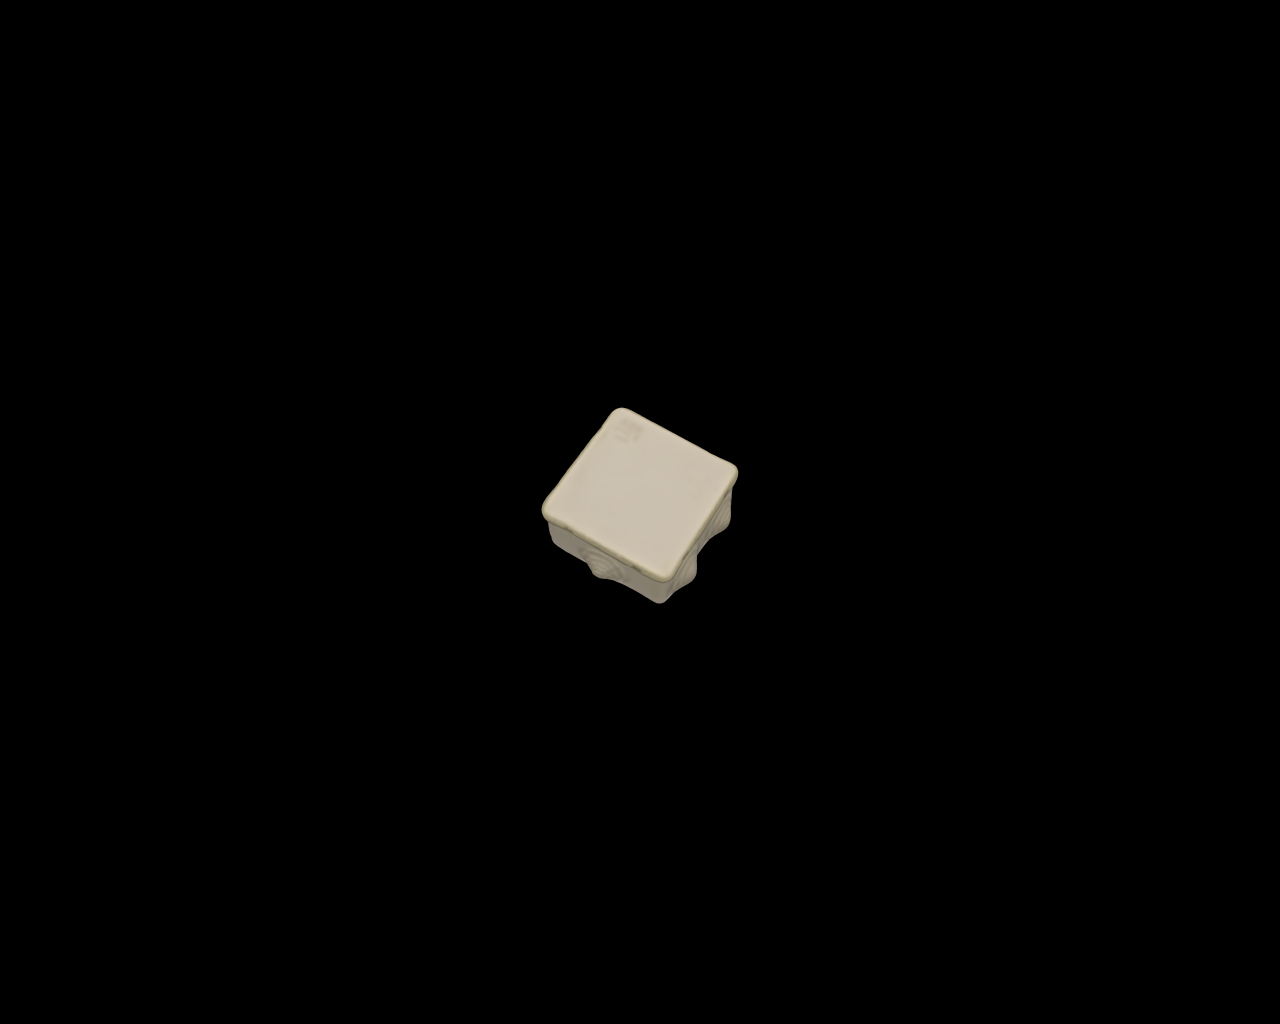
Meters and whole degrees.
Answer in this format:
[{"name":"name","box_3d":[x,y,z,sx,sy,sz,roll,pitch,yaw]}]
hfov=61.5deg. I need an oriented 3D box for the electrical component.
[{"name":"electrical component","box_3d":[0.001,-0.003,0.650,0.100,0.100,0.048,29,-24,14]}]
